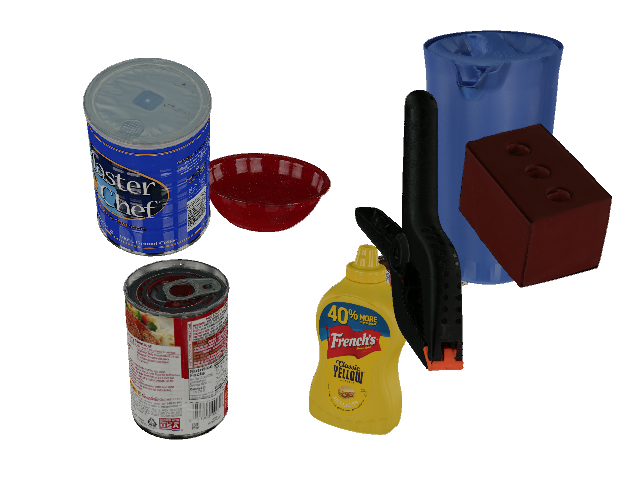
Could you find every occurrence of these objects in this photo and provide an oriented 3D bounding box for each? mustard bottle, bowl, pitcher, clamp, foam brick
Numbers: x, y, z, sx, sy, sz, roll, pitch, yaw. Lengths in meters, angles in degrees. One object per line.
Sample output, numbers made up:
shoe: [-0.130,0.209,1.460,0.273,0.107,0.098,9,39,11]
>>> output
mustard bottle: [0.042,0.099,1.099,0.096,0.192,0.058,11,15,26]
bowl: [-0.070,-0.054,1.312,0.162,0.055,0.162,5,26,-2]
pitcher: [0.174,-0.088,1.082,0.149,0.243,0.145,-10,25,-19]
clamp: [0.076,0.000,0.824,0.036,0.210,0.165,0,-41,-16]
foam brick: [0.121,-0.021,0.612,0.053,0.051,0.078,-15,44,-18]

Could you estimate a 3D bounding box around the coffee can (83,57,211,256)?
coffee can: [-0.145,-0.069,0.912,0.102,0.103,0.140,0,-40,-6]

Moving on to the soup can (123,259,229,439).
soup can: [-0.095,0.073,0.713,0.068,0.102,0.068,2,29,-1]

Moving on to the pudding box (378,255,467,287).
pudding box: [0.143,0.044,1.536,0.113,0.039,0.090,-15,24,-19]
